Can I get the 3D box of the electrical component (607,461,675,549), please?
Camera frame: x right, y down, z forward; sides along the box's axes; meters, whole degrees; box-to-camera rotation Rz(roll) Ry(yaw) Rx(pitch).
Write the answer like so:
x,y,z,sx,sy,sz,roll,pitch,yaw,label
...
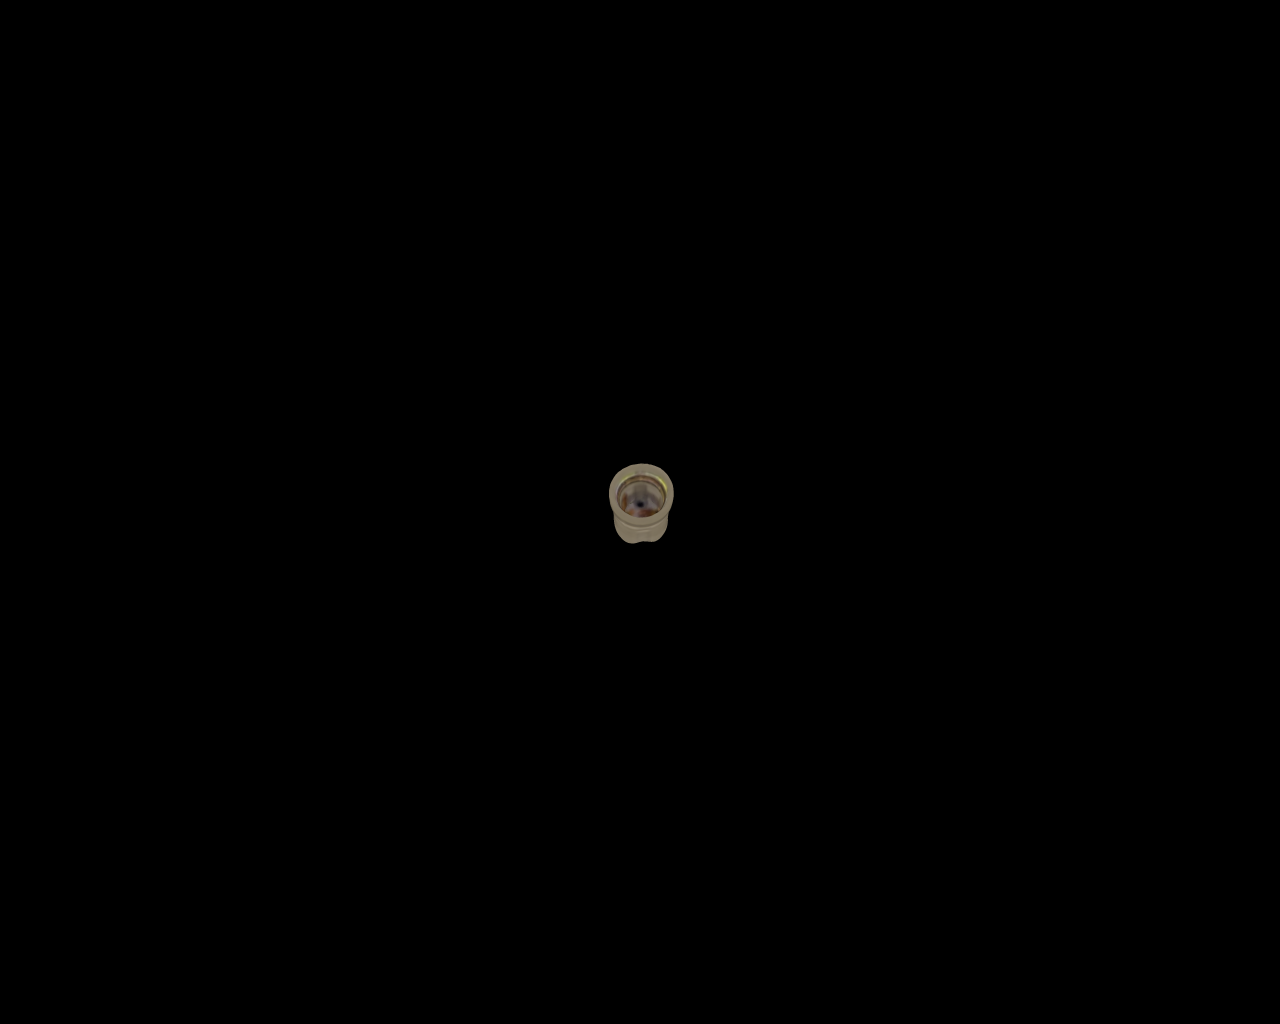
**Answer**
x,y,z,sx,sy,sz,roll,pitch,yaw,label
0.001,-0.003,0.650,0.040,0.040,0.046,0,-27,0,electrical component
